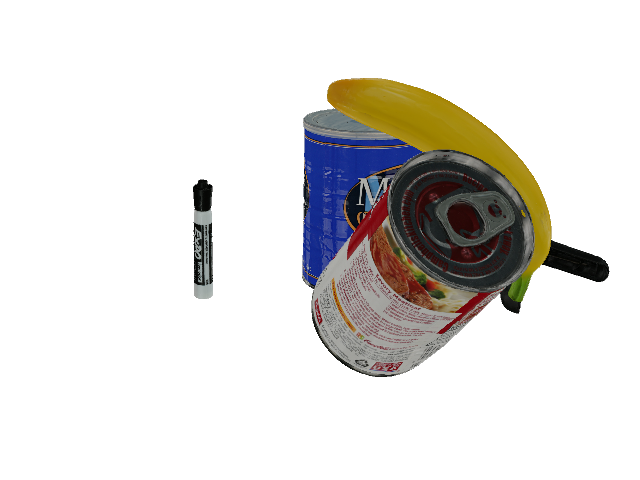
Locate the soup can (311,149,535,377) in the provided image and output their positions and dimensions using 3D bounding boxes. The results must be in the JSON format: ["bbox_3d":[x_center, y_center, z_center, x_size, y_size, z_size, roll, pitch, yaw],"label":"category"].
[{"bbox_3d":[0.043,0.014,0.487,0.068,0.068,0.102,0,-28,-22],"label":"soup can"}]

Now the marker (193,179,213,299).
[{"bbox_3d":[-0.114,-0.001,1.033,0.020,0.121,0.020,2,23,-1],"label":"marker"}]

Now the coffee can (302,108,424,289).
[{"bbox_3d":[0.036,-0.034,0.902,0.103,0.140,0.103,1,17,0],"label":"coffee can"}]

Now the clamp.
[{"bbox_3d":[0.207,0.006,1.082,0.120,0.039,0.171,-7,39,-19],"label":"clamp"}]

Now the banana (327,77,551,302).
[{"bbox_3d":[0.091,-0.048,0.708,0.070,0.198,0.037,-42,3,13],"label":"banana"}]
